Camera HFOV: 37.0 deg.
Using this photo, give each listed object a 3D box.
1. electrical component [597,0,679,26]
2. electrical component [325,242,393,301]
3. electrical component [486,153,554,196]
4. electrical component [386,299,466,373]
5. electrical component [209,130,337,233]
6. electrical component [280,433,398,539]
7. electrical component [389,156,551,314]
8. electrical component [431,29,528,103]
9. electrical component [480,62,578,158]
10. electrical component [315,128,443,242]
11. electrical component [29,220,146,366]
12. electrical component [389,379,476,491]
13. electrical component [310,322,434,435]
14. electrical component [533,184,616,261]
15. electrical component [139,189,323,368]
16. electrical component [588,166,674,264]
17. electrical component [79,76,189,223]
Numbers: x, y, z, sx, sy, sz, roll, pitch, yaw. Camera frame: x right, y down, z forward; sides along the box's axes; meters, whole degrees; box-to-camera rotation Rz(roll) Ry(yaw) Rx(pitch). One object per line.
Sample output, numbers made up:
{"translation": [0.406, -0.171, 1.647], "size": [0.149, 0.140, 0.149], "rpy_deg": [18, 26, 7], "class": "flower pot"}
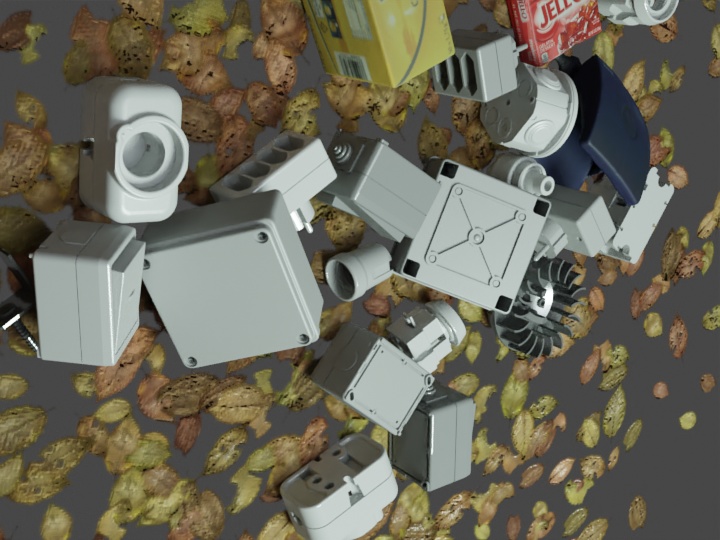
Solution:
{"translation": [0.264, -0.262, 1.019], "size": [0.078, 0.057, 0.058], "rpy_deg": [21, 91, -41], "class": "electrical component"}
{"translation": [0.000, 0.000, 0.909], "size": [0.046, 0.040, 0.040], "rpy_deg": [-26, 119, -37], "class": "electrical component"}
{"translation": [0.149, -0.083, 0.984], "size": [0.043, 0.062, 0.043], "rpy_deg": [-13, 113, -35], "class": "electrical component"}
{"translation": [0.062, 0.059, 0.973], "size": [0.055, 0.048, 0.066], "rpy_deg": [-37, 124, -14], "class": "electrical component"}
{"translation": [-0.060, -0.053, 0.838], "size": [0.083, 0.047, 0.075], "rpy_deg": [-41, 126, -21], "class": "electrical component"}
{"translation": [-0.016, 0.198, 0.950], "size": [0.095, 0.054, 0.059], "rpy_deg": [-33, 122, -26], "class": "electrical component"}
{"translation": [0.094, -0.030, 0.935], "size": [0.109, 0.056, 0.108], "rpy_deg": [21, 92, -13], "class": "electrical component"}
{"translation": [0.109, -0.181, 0.917], "size": [0.077, 0.066, 0.047], "rpy_deg": [-27, 120, -29], "class": "electrical component"}
{"translation": [0.150, -0.143, 0.954], "size": [0.051, 0.080, 0.080], "rpy_deg": [10, 98, -34], "class": "electrical component"}
{"translation": [0.007, -0.070, 0.876], "size": [0.096, 0.062, 0.061], "rpy_deg": [30, 85, -40], "class": "electrical component"}
{"translation": [-0.182, 0.021, 0.736], "size": [0.061, 0.061, 0.096], "rpy_deg": [6, 116, 4], "class": "electrical component"}
{"translation": [0.067, 0.144, 0.994], "size": [0.061, 0.062, 0.096], "rpy_deg": [-13, 112, -35], "class": "electrical component"}
{"translation": [0.012, 0.096, 0.935], "size": [0.096, 0.061, 0.061], "rpy_deg": [39, 79, -39], "class": "electrical component"}
{"translation": [0.180, -0.037, 1.010], "size": [0.075, 0.083, 0.047], "rpy_deg": [-46, 127, -18], "class": "electrical component"}
{"translation": [-0.094, 0.008, 0.790], "size": [0.109, 0.056, 0.108], "rpy_deg": [-12, 121, 13], "class": "electrical component"}
{"translation": [0.265, -0.061, 1.087], "size": [0.050, 0.056, 0.089], "rpy_deg": [34, 83, -40], "class": "electrical component"}
{"translation": [-0.157, -0.083, 0.743], "size": [0.054, 0.059, 0.095], "rpy_deg": [-6, 108, -37], "class": "electrical component"}
